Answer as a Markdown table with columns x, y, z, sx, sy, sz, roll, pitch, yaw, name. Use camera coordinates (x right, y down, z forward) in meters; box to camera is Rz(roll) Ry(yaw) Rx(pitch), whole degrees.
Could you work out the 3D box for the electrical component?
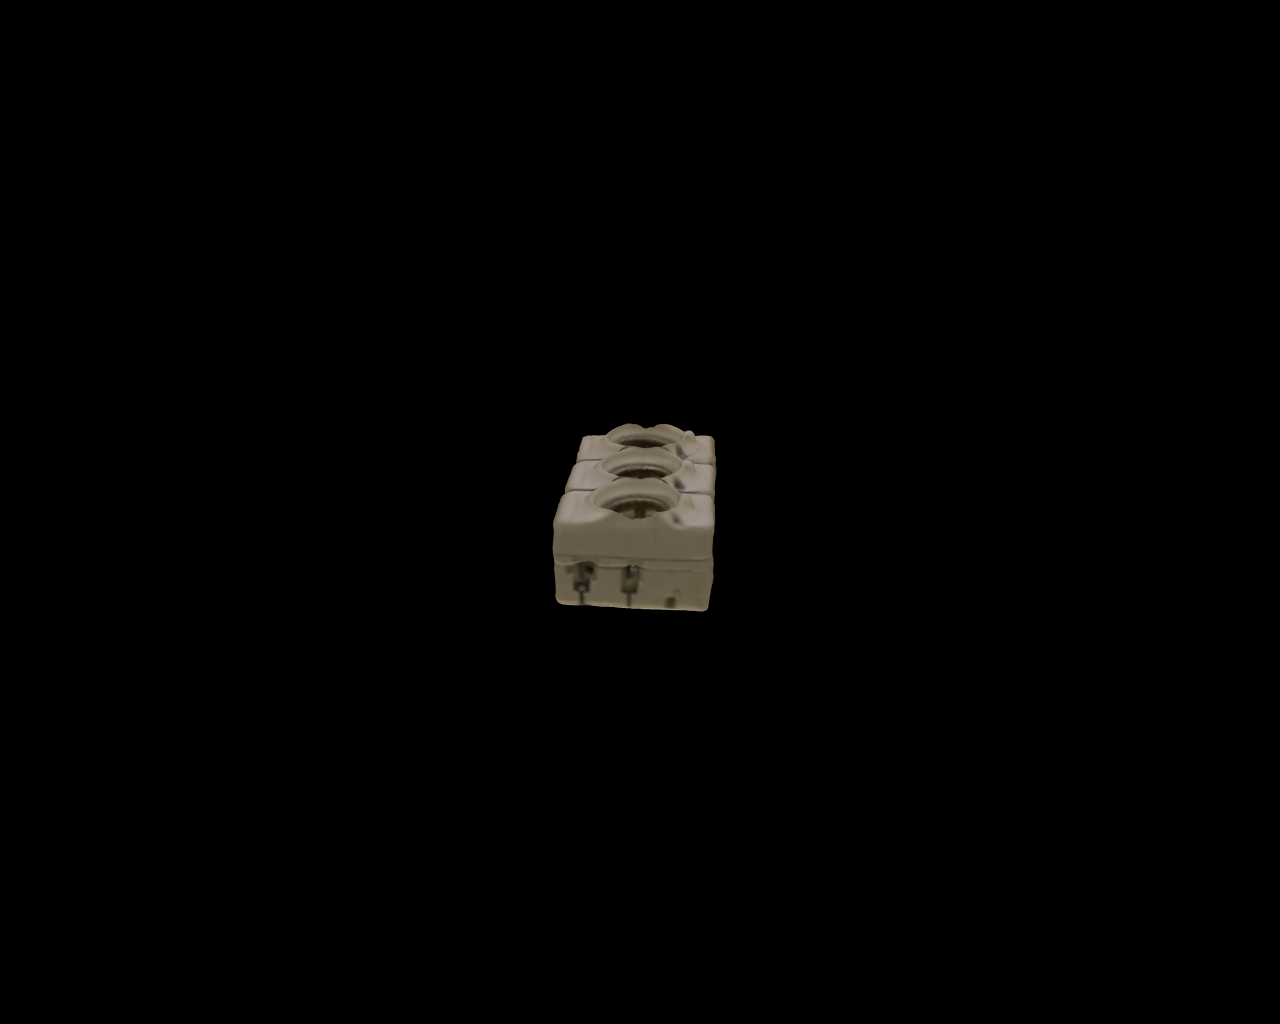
| x | y | z | sx | sy | sz | roll | pitch | yaw | name |
| --- | --- | --- | --- | --- | --- | --- | --- | --- | --- |
| 0.001 | -0.003 | 0.650 | 0.089 | 0.061 | 0.150 | 1 | 24 | 3 | electrical component |
